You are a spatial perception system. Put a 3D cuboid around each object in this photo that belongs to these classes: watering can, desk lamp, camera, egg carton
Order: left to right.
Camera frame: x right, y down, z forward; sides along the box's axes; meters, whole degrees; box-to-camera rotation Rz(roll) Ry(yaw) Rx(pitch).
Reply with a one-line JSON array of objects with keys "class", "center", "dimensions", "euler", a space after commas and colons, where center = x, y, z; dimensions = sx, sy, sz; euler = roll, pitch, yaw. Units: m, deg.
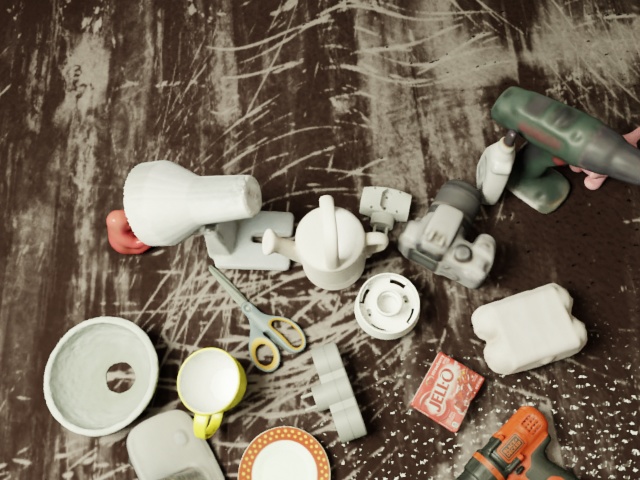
[{"class": "desk lamp", "center": [-0.151, -0.036, 0.836], "dimensions": [0.203, 0.213, 0.118], "euler": [2, 72, 5]}, {"class": "watering can", "center": [0.008, 0.005, 0.822], "dimensions": [0.173, 0.194, 0.101], "euler": [-24, 72, -4]}, {"class": "camera", "center": [0.207, -0.018, 0.865], "dimensions": [0.143, 0.101, 0.137], "euler": [27, 76, 12]}, {"class": "egg carton", "center": [0.301, 0.130, 0.826], "dimensions": [0.150, 0.069, 0.107], "euler": [-19, 71, -2]}]

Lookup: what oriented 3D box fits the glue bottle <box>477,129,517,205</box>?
[{"class": "glue bottle", "center": [0.267, -0.117, 0.855], "dimensions": [0.037, 0.173, 0.078], "euler": [4, 72, 6]}]

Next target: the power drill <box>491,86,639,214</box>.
[{"class": "power drill", "center": [0.346, -0.120, 0.832], "dimensions": [0.229, 0.208, 0.076], "euler": [38, 78, 15]}]

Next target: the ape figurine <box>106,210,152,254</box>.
[{"class": "ape figurine", "center": [-0.305, -0.019, 0.905], "dimensions": [0.076, 0.092, 0.077], "euler": [-28, 72, -5]}]

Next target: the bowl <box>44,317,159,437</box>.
[{"class": "bowl", "center": [-0.308, 0.201, 0.842], "dimensions": [0.167, 0.075, 0.167], "euler": [-1, 72, 4]}]

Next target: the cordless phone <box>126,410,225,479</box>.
[{"class": "cordless phone", "center": [-0.204, 0.298, 0.745], "dimensions": [0.094, 0.185, 0.147], "euler": [-35, 73, -7]}]

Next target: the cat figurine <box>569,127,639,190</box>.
[{"class": "cat figurine", "center": [0.443, -0.133, 0.877], "dimensions": [0.128, 0.118, 0.067], "euler": [-31, 72, -6]}]
